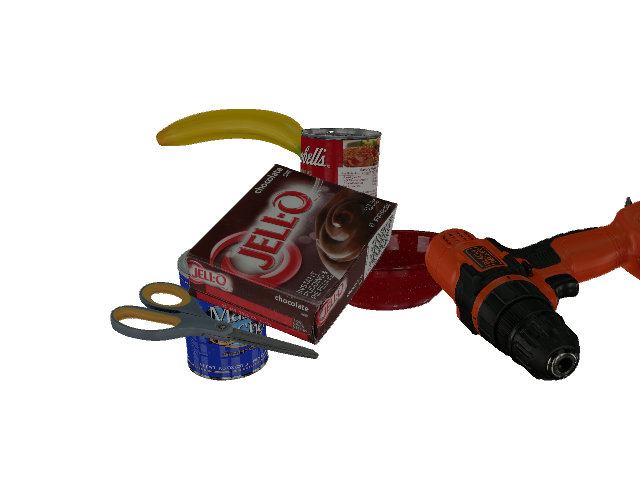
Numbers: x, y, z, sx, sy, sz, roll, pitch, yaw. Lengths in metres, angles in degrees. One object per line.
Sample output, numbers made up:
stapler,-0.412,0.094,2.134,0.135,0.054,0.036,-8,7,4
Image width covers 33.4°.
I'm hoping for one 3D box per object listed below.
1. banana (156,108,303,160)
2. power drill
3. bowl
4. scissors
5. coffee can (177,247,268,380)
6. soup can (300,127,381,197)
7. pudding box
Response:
banana,-0.099,-0.133,1.296,0.198,0.037,0.069,7,41,15
power drill,0.190,0.030,0.772,0.187,0.057,0.184,-10,28,-16
bowl,0.069,0.033,1.090,0.162,0.055,0.162,-3,13,0
scissors,-0.100,0.076,1.036,0.201,0.016,0.096,5,31,0
coffee can,-0.119,0.085,1.311,0.103,0.140,0.103,-2,25,1
soup can,0.016,-0.042,0.905,0.068,0.102,0.068,1,12,0
pudding box,-0.016,0.005,0.659,0.090,0.039,0.113,20,40,19
